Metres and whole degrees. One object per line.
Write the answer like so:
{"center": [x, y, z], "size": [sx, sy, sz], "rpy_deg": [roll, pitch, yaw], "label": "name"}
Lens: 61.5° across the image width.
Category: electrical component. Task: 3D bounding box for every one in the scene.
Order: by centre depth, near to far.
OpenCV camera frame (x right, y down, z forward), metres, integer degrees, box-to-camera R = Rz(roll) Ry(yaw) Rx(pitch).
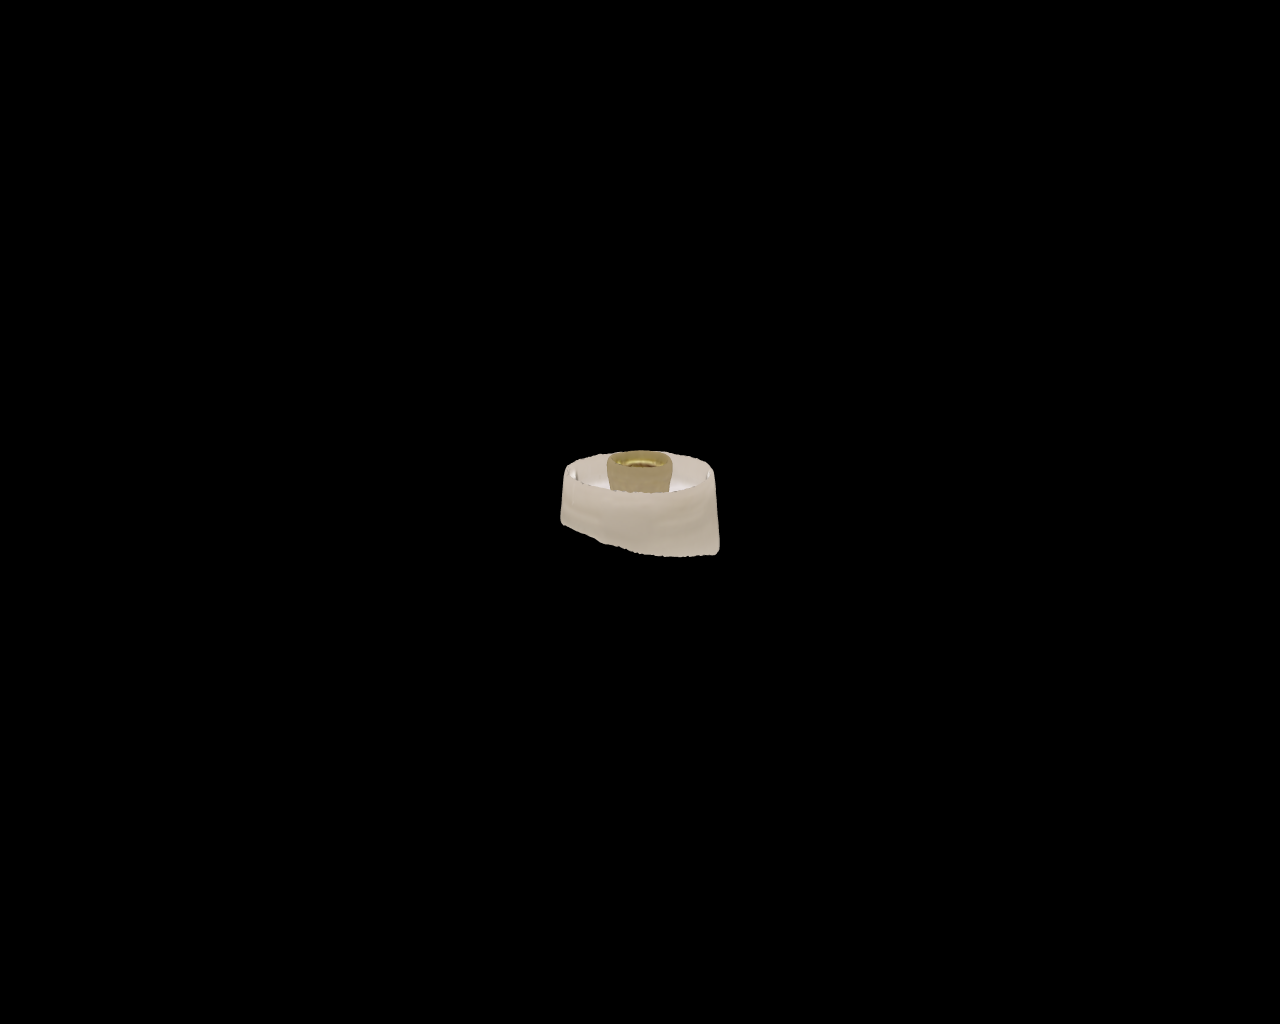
{"center": [0.001, -0.003, 0.650], "size": [0.099, 0.064, 0.099], "rpy_deg": [0, 18, 0], "label": "electrical component"}
